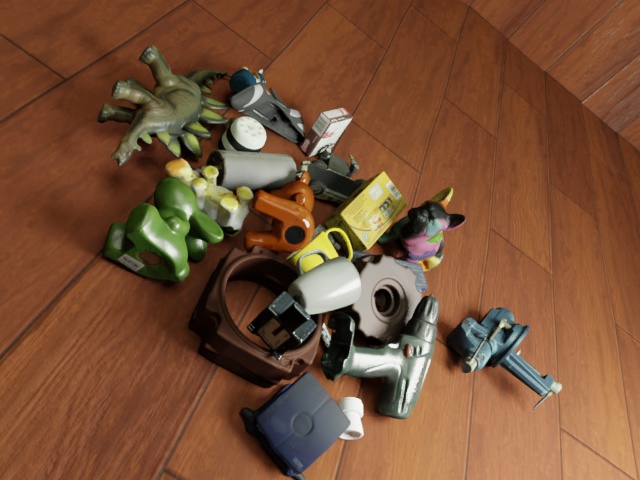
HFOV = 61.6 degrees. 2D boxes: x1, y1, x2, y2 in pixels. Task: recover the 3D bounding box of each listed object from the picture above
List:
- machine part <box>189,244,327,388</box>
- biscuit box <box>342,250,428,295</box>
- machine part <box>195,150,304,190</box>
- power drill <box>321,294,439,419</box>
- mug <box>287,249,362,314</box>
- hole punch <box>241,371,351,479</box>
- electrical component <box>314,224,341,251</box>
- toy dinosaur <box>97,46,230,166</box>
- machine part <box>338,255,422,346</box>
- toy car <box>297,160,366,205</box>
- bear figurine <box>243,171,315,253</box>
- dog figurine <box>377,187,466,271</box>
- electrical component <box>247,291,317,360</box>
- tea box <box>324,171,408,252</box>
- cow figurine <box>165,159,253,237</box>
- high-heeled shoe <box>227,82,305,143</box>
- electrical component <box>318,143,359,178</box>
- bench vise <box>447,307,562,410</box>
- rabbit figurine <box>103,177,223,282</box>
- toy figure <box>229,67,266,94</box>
[{"bbox_3d":[-0.095,0.120,0.885,0.201,0.087,0.201,31,44,-13],"label":"machine part"},{"bbox_3d":[0.128,0.075,1.113,0.202,0.059,0.063,12,50,-30],"label":"biscuit box"},{"bbox_3d":[-0.135,-0.136,1.066,0.243,0.079,0.079,-5,61,-40],"label":"machine part"},{"bbox_3d":[0.110,0.185,0.941,0.207,0.086,0.232,21,76,-33],"label":"power drill"},{"bbox_3d":[-0.002,0.069,0.876,0.107,0.081,0.109,-20,76,-36],"label":"mug"},{"bbox_3d":[-0.031,0.275,0.811,0.142,0.092,0.116,51,46,2],"label":"hole punch"},{"bbox_3d":[-0.002,-0.003,1.103,0.094,0.021,0.063,43,41,-1],"label":"electrical component"},{"bbox_3d":[-0.281,-0.266,1.043,0.198,0.105,0.471,36,37,-20],"label":"toy dinosaur"},{"bbox_3d":[0.117,0.114,1.023,0.179,0.056,0.179,4,82,-32],"label":"machine part"},{"bbox_3d":[0.038,-0.115,1.200,0.201,0.056,0.073,21,54,-23],"label":"toy car"},{"bbox_3d":[-0.070,-0.060,1.009,0.132,0.120,0.196,11,29,-13],"label":"bear figurine"},{"bbox_3d":[0.238,-0.019,1.158,0.191,0.219,0.108,5,58,-35],"label":"dog figurine"},{"bbox_3d":[-0.048,0.115,0.774,0.075,0.119,0.048,44,42,3],"label":"electrical component"},{"bbox_3d":[0.099,-0.056,1.135,0.169,0.068,0.098,-43,100,-34],"label":"tea box"},{"bbox_3d":[-0.205,-0.077,0.965,0.167,0.098,0.068,31,46,13],"label":"cow figurine"},{"bbox_3d":[-0.110,-0.258,1.154,0.145,0.086,0.249,62,28,-8],"label":"high-heeled shoe"},{"bbox_3d":[0.039,-0.178,1.259,0.102,0.045,0.078,32,42,-13],"label":"electrical component"},{"bbox_3d":[0.398,0.247,1.136,0.241,0.128,0.223,41,31,15],"label":"bench vise"},{"bbox_3d":[-0.236,-0.028,0.866,0.159,0.121,0.170,32,46,-23],"label":"rabbit figurine"},{"bbox_3d":[-0.163,-0.359,1.221,0.058,0.064,0.154,31,20,-2],"label":"toy figure"}]
